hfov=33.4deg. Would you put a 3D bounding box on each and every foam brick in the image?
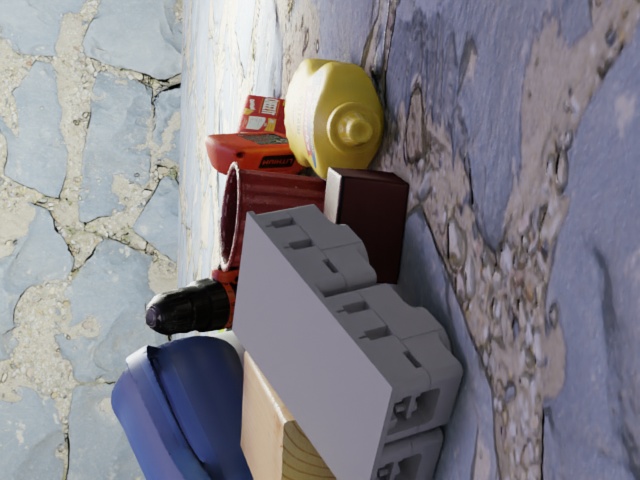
[{"bbox_3d":[0.031,-0.012,0.790,0.053,0.051,0.078,-125,40,-73],"label":"foam brick"}]

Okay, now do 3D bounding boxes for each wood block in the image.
[{"bbox_3d":[-0.004,0.153,0.833,0.206,0.090,0.091,-146,59,-76],"label":"wood block"}]

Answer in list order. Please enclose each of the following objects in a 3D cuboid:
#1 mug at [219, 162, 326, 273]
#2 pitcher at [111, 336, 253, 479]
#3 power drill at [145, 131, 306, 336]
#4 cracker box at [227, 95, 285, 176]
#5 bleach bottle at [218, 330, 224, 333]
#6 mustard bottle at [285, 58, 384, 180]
[{"bbox_3d":[-0.041,-0.014,0.911,0.117,0.081,0.093,157,117,-75],"label":"mug"},{"bbox_3d":[-0.098,0.210,0.971,0.243,0.149,0.145,57,134,39],"label":"pitcher"},{"bbox_3d":[-0.080,-0.005,1.002,0.057,0.184,0.188,25,114,37],"label":"power drill"},{"bbox_3d":[-0.067,-0.031,1.181,0.164,0.072,0.214,-85,2,-61],"label":"cracker box"},{"bbox_3d":[-0.091,0.201,1.323,0.103,0.068,0.251,123,145,-71],"label":"bleach bottle"},{"bbox_3d":[0.013,-0.098,0.880,0.192,0.058,0.096,-134,49,-74],"label":"mustard bottle"}]
